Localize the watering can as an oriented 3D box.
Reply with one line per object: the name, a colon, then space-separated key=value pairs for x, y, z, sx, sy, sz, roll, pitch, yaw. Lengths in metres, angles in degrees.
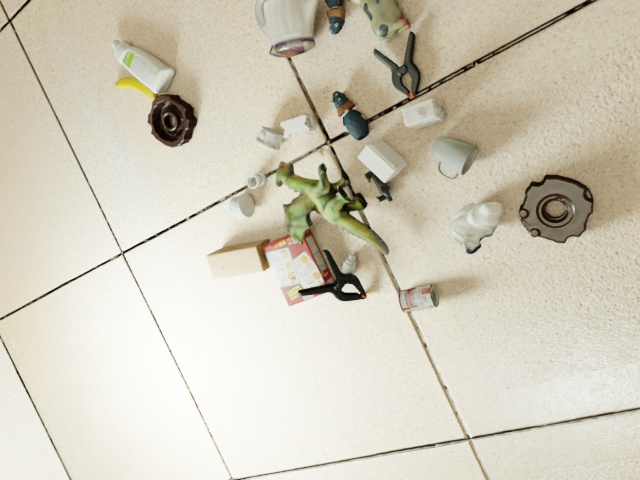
watering can: x=-0.059 y=-0.632 z=1.428 sx=0.347 sy=0.222 sz=0.105 roll=2 pitch=14 yaw=43

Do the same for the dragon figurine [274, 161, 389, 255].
dragon figurine: x=0.005 y=-0.077 z=1.536 sx=0.240 sy=0.412 sz=0.123 roll=-34 pitch=-5 yaw=25

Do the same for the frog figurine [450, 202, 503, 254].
frog figurine: x=0.403 y=-0.056 z=1.335 sx=0.137 sy=0.125 sz=0.156 roll=-26 pitch=-32 yaw=-3
